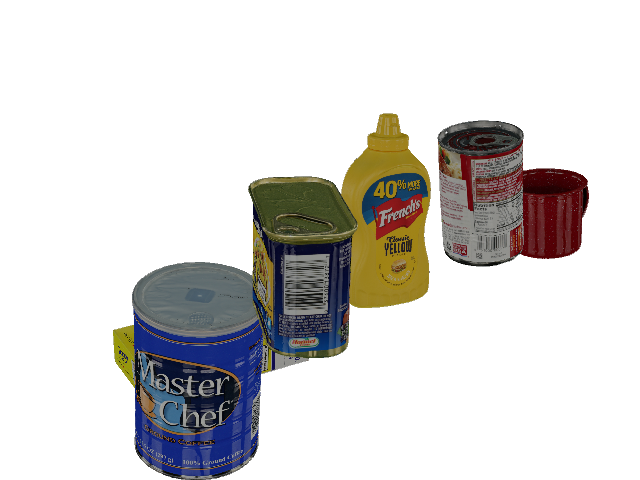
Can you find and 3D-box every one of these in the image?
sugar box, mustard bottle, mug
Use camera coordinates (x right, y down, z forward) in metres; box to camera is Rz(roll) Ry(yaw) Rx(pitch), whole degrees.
[{"bbox_3d":[-0.108,0.104,1.069,0.176,0.048,0.093,-16,33,-27],"label":"sugar box"},{"bbox_3d":[0.066,-0.032,1.076,0.096,0.192,0.058,-8,17,-27],"label":"mustard bottle"},{"bbox_3d":[0.268,-0.034,1.234,0.117,0.081,0.093,-22,27,-35],"label":"mug"}]

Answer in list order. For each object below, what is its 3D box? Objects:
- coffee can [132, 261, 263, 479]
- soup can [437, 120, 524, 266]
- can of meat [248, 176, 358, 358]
[{"bbox_3d":[-0.097,0.102,0.845,0.103,0.140,0.103,3,27,-2],"label":"coffee can"},{"bbox_3d":[0.132,-0.038,0.868,0.068,0.102,0.068,-5,26,2],"label":"soup can"},{"bbox_3d":[-0.013,0.016,0.673,0.057,0.084,0.102,-3,23,-11],"label":"can of meat"}]
